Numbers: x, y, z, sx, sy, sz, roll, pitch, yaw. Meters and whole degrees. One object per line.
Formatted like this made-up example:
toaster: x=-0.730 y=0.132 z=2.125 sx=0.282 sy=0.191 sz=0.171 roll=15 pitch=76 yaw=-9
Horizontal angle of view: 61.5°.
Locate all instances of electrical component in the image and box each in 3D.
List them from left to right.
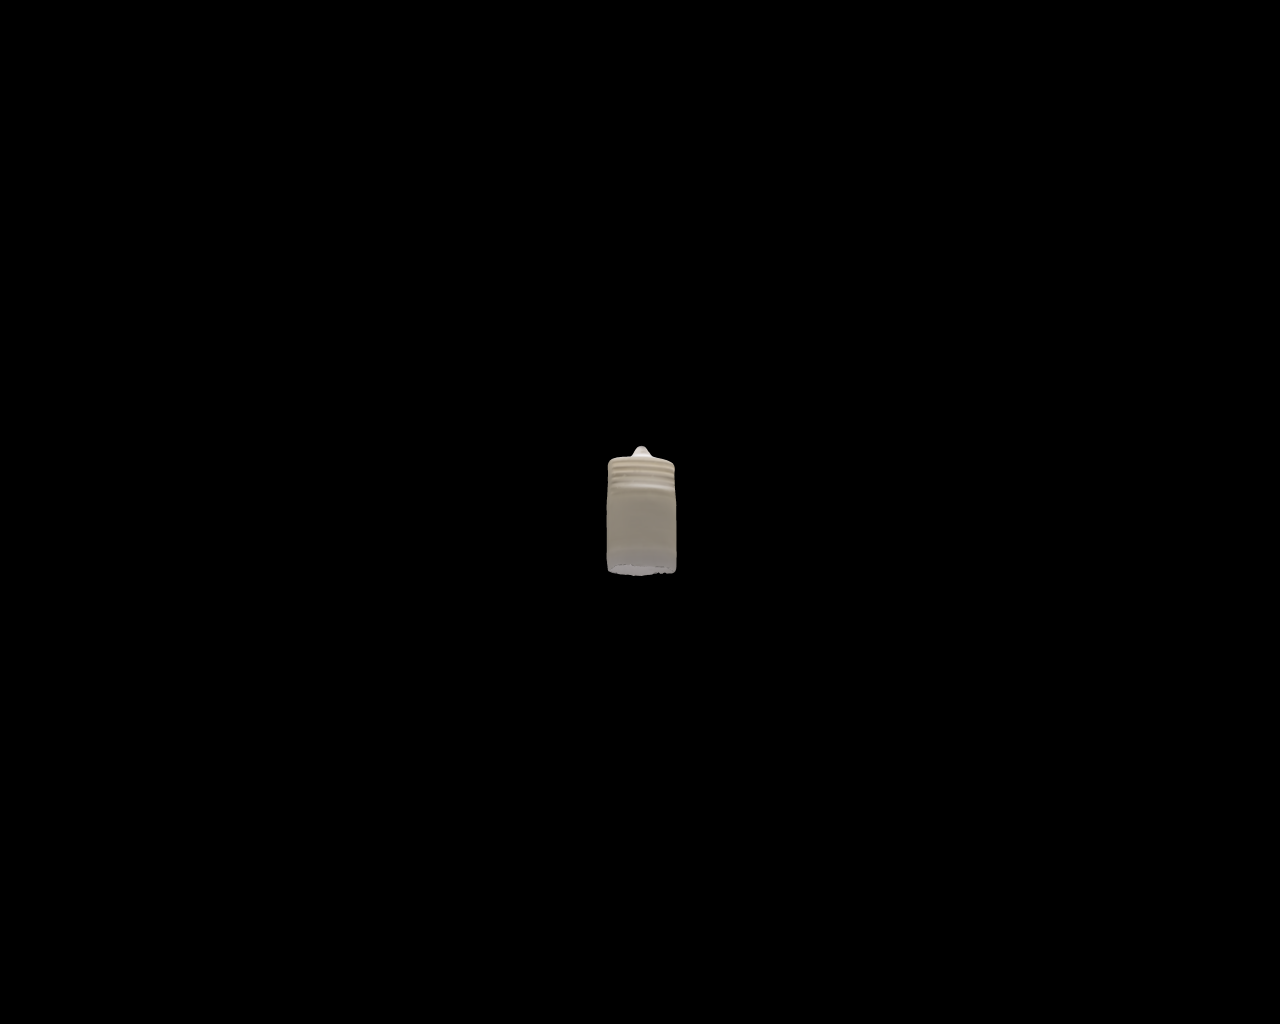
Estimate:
electrical component: x=0.001 y=-0.003 z=0.650 sx=0.043 sy=0.081 sz=0.043 roll=0 pitch=-12 yaw=0
